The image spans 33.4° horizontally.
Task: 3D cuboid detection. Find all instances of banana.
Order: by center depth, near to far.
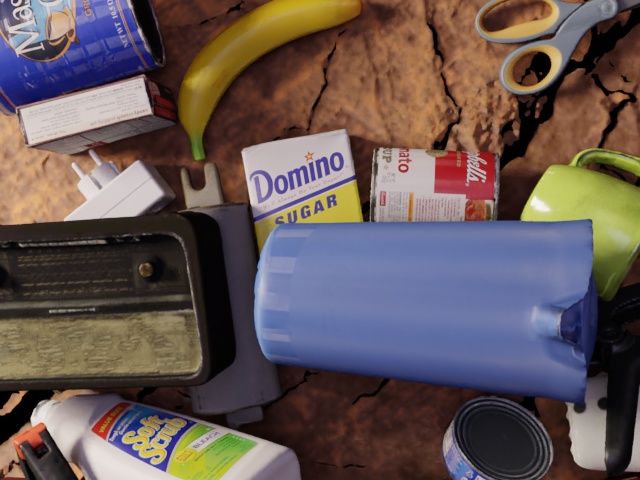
[{"bbox_3d":[-0.056,-0.158,0.912,0.198,0.037,0.069,-42,105,5],"label":"banana"}]

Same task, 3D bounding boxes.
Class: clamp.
[{"bbox_3d":[0.221,0.087,0.850,0.209,0.165,0.036,-38,131,-30],"label":"clamp"},{"bbox_3d":[-0.195,0.228,0.855,0.039,0.120,0.171,-37,125,-32],"label":"clamp"}]

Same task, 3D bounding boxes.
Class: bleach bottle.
[{"bbox_3d":[-0.142,0.177,0.855,0.251,0.102,0.068,12,119,33],"label":"bleach bottle"}]

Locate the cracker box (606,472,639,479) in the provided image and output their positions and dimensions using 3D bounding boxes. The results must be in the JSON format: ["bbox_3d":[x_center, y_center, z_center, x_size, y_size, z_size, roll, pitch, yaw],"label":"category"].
[{"bbox_3d":[0.289,0.296,0.862,0.164,0.072,0.214,-14,88,3],"label":"cracker box"}]

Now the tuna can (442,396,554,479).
[{"bbox_3d":[0.144,0.171,0.868,0.086,0.086,0.034,24,133,4],"label":"tuna can"}]

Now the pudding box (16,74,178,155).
[{"bbox_3d":[-0.184,-0.104,0.893,0.113,0.090,0.039,-16,89,5],"label":"pudding box"}]

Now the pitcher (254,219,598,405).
[{"bbox_3d":[0.082,0.046,0.799,0.243,0.149,0.145,3,50,12],"label":"pitcher"}]

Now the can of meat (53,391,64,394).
[{"bbox_3d":[-0.198,0.069,0.911,0.084,0.057,0.102,-19,88,3],"label":"can of meat"}]

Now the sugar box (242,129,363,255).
[{"bbox_3d":[-0.006,0.001,0.900,0.093,0.048,0.176,-11,91,2],"label":"sugar box"}]

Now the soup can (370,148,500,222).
[{"bbox_3d":[0.094,-0.041,0.882,0.102,0.068,0.068,3,90,5],"label":"soup can"}]

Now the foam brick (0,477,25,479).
[{"bbox_3d":[-0.261,0.247,0.918,0.053,0.051,0.078,1,90,5],"label":"foam brick"}]

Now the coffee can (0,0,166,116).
[{"bbox_3d":[-0.212,-0.173,0.890,0.140,0.103,0.103,-17,88,4],"label":"coffee can"}]

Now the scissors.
[{"bbox_3d":[0.230,-0.171,0.882,0.202,0.016,0.096,-1,96,15],"label":"scissors"}]
